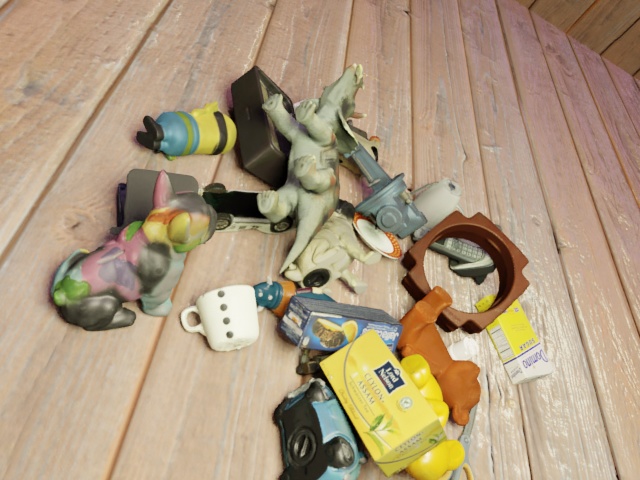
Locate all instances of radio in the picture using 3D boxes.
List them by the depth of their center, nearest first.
[{"bbox_3d":[-0.096,-0.212,1.036,0.131,0.073,0.230,33,36,-48],"label":"radio"}]

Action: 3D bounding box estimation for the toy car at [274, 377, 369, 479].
[{"bbox_3d":[0.006,0.277,0.730,0.102,0.109,0.162,33,27,-40],"label":"toy car"}]

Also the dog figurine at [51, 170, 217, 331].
[{"bbox_3d":[-0.235,0.013,0.691,0.191,0.219,0.108,-10,59,-39],"label":"dog figurine"}]

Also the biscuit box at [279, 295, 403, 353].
[{"bbox_3d":[0.039,0.136,0.839,0.202,0.059,0.063,14,11,-37],"label":"biscuit box"}]

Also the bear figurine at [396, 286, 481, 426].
[{"bbox_3d":[0.212,0.196,0.904,0.196,0.132,0.120,47,34,17],"label":"bear figurine"}]

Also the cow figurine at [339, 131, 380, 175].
[{"bbox_3d":[0.034,-0.197,1.139,0.195,0.085,0.127,24,40,-17],"label":"cow figurine"}]

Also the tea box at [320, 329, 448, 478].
[{"bbox_3d":[0.082,0.215,0.727,0.098,0.068,0.170,-34,41,-5],"label":"tea box"}]

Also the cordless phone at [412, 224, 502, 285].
[{"bbox_3d":[0.291,0.001,1.154,0.184,0.088,0.146,25,45,4],"label":"cordless phone"}]

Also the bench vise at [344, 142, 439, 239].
[{"bbox_3d":[0.121,-0.109,1.070,0.240,0.129,0.223,52,32,-4],"label":"bench vise"}]

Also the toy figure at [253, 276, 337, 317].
[{"bbox_3d":[-0.043,0.100,0.858,0.154,0.058,0.064,21,65,-24],"label":"toy figure"}]

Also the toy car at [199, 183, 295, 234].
[{"bbox_3d":[-0.126,-0.051,0.932,0.202,0.056,0.073,1,61,-31],"label":"toy car"}]

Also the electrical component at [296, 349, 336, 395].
[{"bbox_3d":[0.015,0.199,0.833,0.102,0.045,0.078,-9,90,-35],"label":"electrical component"}]

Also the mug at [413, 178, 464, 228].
[{"bbox_3d":[0.268,-0.075,1.174,0.109,0.107,0.081,35,45,-1],"label":"mug"}]

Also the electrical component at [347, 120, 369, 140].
[{"bbox_3d":[0.083,-0.241,1.247,0.063,0.021,0.094,19,46,-20],"label":"electrical component"}]

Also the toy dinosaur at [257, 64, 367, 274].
[{"bbox_3d":[-0.010,-0.114,0.915,0.192,0.131,0.404,30,62,-51],"label":"toy dinosaur"}]

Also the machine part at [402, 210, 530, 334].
[{"bbox_3d":[0.273,0.062,1.024,0.201,0.087,0.201,-39,79,-14],"label":"machine part"}]

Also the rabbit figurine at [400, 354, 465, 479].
[{"bbox_3d":[0.139,0.283,0.782,0.162,0.122,0.173,61,7,-22],"label":"rabbit figurine"}]

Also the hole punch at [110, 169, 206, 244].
[{"bbox_3d":[-0.254,-0.042,0.831,0.142,0.092,0.115,6,81,-33],"label":"hole punch"}]

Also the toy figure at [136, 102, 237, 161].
[{"bbox_3d":[-0.230,-0.186,0.955,0.180,0.082,0.089,-23,90,-51],"label":"toy figure"}]

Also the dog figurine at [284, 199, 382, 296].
[{"bbox_3d":[-0.002,0.000,0.957,0.172,0.121,0.191,7,38,-33],"label":"dog figurine"}]
